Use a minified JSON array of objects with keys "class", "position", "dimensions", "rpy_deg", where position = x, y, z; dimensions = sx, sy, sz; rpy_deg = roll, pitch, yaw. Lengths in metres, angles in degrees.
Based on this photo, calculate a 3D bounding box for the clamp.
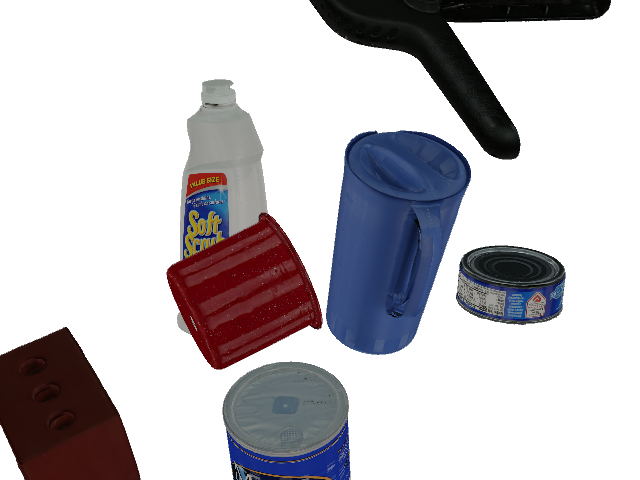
[{"class":"clamp","position":[0.067,-0.140,0.681],"dimensions":[0.210,0.164,0.036],"rpy_deg":[22,-35,9]}]

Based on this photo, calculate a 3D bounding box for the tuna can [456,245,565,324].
[{"class":"tuna can","position":[0.153,0.034,0.860],"dimensions":[0.086,0.034,0.086],"rpy_deg":[2,22,-1]}]

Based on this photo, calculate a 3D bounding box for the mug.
[{"class":"mug","position":[-0.061,0.035,0.763],"dimensions":[0.081,0.093,0.117],"rpy_deg":[-26,26,-13]}]

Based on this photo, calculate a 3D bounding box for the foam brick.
[{"class":"foam brick","position":[-0.135,0.094,0.548],"dimensions":[0.053,0.051,0.078],"rpy_deg":[-24,42,-21]}]

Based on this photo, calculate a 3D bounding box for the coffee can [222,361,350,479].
[{"class":"coffee can","position":[-0.025,0.188,0.903],"dimensions":[0.103,0.140,0.103],"rpy_deg":[-2,36,2]}]

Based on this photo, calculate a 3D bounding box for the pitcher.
[{"class":"pitcher","position":[0.077,0.014,1.166],"dimensions":[0.145,0.243,0.149],"rpy_deg":[26,41,19]}]

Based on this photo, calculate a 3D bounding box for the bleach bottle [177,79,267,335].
[{"class":"bleach bottle","position":[-0.094,-0.027,1.004],"dimensions":[0.103,0.251,0.067],"rpy_deg":[18,29,39]}]
